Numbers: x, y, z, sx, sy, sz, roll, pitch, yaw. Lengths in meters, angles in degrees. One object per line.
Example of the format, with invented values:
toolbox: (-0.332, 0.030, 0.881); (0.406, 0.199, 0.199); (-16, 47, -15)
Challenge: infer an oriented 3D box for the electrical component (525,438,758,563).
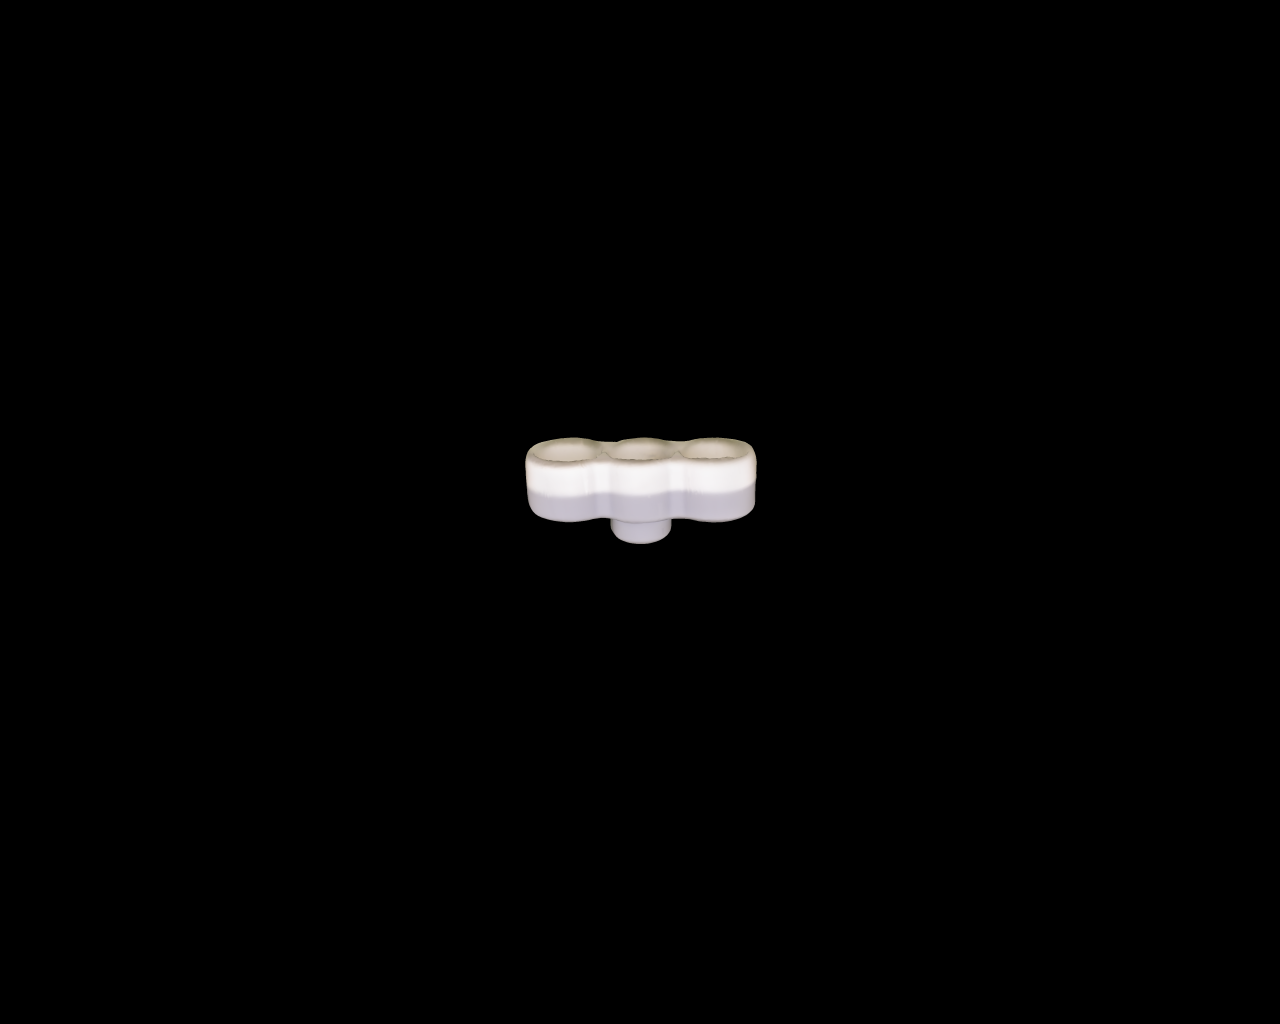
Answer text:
electrical component: (0.001, -0.003, 0.650); (0.138, 0.073, 0.052); (0, 21, 0)
